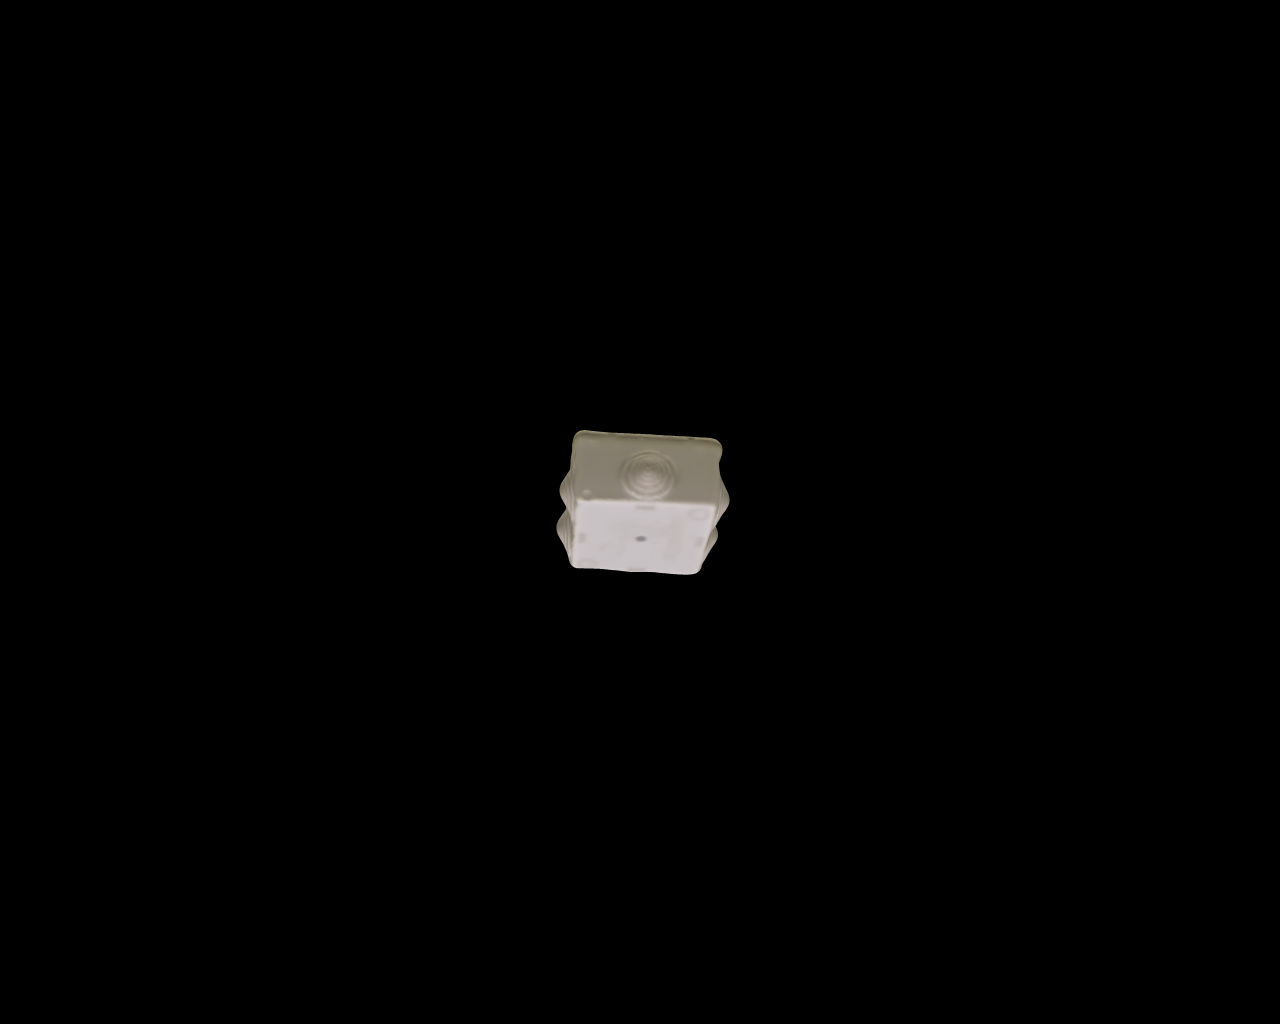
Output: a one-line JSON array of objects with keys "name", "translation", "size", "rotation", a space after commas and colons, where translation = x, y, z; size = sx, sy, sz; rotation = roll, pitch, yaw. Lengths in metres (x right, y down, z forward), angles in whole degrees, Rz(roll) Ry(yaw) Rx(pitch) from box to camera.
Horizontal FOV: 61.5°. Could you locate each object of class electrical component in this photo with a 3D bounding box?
[{"name": "electrical component", "translation": [0.001, -0.003, 0.650], "size": [0.100, 0.048, 0.099], "rotation": [3, -33, -5]}]
